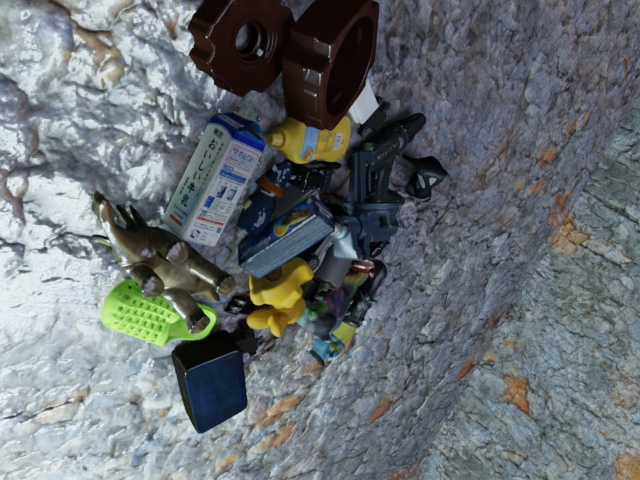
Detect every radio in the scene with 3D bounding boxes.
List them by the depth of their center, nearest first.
[{"bbox_3d":[-0.233,0.306,1.164,0.131,0.073,0.229,-22,136,-26],"label":"radio"}]

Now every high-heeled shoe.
[{"bbox_3d":[0.292,-0.143,1.384,0.086,0.145,0.248,-53,144,-4],"label":"high-heeled shoe"}]

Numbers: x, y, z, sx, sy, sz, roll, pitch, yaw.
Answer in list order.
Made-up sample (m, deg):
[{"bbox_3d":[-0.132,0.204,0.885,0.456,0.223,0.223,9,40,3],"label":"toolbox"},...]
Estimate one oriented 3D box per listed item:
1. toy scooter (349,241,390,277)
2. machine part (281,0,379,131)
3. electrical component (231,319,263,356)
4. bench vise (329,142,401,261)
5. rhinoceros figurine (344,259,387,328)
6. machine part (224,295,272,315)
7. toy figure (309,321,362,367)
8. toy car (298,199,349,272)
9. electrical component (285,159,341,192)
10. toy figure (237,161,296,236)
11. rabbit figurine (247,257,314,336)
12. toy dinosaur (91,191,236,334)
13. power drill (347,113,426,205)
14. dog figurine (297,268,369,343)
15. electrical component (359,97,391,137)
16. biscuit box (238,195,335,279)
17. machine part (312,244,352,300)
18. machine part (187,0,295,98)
[{"bbox_3d":[0.109,0.025,1.310,0.184,0.135,0.075,-44,142,-20],"label":"toy scooter"},{"bbox_3d":[0.018,-0.306,0.917,0.201,0.087,0.200,-55,162,-24],"label":"machine part"},{"bbox_3d":[-0.170,0.226,1.220,0.078,0.045,0.102,-17,134,-4],"label":"electrical component"},{"bbox_3d":[0.083,-0.082,1.112,0.223,0.129,0.240,-3,95,-37],"label":"bench vise"},{"bbox_3d":[0.122,0.143,1.421,0.073,0.112,0.190,31,77,-12],"label":"rhinoceros figurine"},{"bbox_3d":[-0.146,0.146,1.186,0.138,0.039,0.084,10,117,-55],"label":"machine part"},{"bbox_3d":[0.044,0.257,1.472,0.180,0.082,0.089,-46,147,-11],"label":"toy figure"},{"bbox_3d":[-0.002,-0.004,1.203,0.201,0.074,0.056,-53,144,-4],"label":"toy car"},{"bbox_3d":[-0.013,-0.135,1.085,0.119,0.075,0.047,-14,128,-49],"label":"electrical component"},{"bbox_3d":[-0.105,-0.084,1.028,0.154,0.058,0.064,-61,159,0],"label":"toy figure"},{"bbox_3d":[-0.077,0.126,1.139,0.162,0.122,0.173,-64,153,-28],"label":"rabbit figurine"},{"bbox_3d":[-0.232,0.044,0.851,0.105,0.199,0.470,-46,153,-12],"label":"toy dinosaur"},{"bbox_3d":[0.166,-0.171,1.266,0.232,0.086,0.207,-31,143,-29],"label":"power drill"},{"bbox_3d":[0.033,0.133,1.325,0.219,0.109,0.191,-57,163,-7],"label":"dog figurine"},{"bbox_3d":[0.120,-0.266,1.181,0.063,0.021,0.094,13,107,-54],"label":"electrical component"},{"bbox_3d":[-0.069,-0.003,1.042,0.203,0.059,0.062,-32,133,22],"label":"biscuit box"},{"bbox_3d":[0.043,0.027,1.245,0.079,0.079,0.243,44,66,-55],"label":"machine part"},{"bbox_3d":[-0.115,-0.310,0.829,0.179,0.056,0.179,-32,140,-31],"label":"machine part"}]
